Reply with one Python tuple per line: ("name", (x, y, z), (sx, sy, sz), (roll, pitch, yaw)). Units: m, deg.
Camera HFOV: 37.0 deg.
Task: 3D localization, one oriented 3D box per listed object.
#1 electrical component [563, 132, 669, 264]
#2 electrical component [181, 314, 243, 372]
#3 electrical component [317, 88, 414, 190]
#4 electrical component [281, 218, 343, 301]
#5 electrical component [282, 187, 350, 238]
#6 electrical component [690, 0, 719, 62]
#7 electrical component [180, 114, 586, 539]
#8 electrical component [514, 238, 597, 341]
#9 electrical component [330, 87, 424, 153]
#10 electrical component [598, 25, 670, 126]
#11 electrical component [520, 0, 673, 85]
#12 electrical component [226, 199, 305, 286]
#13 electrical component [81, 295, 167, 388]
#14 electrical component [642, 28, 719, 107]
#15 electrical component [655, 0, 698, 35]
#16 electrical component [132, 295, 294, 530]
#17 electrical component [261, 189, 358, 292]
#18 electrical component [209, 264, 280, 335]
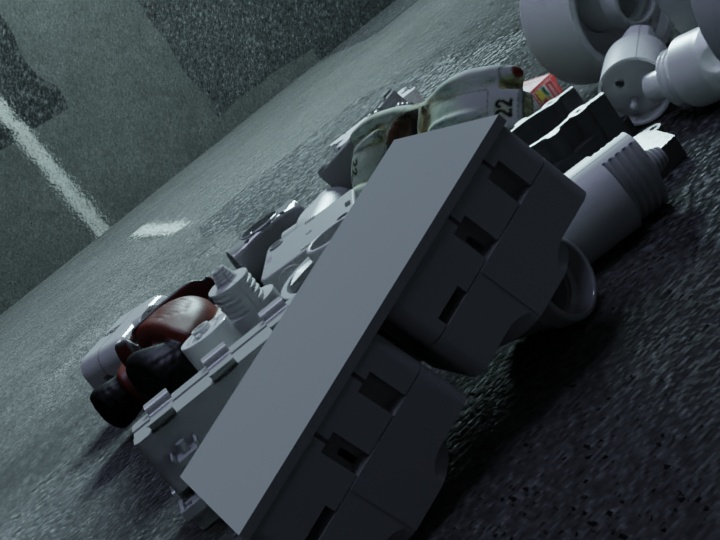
("electrical component", (0.116, -0.032, 0.526), (0.081, 0.043, 0.043), (-37, 14, 0))
("electrical component", (-0.078, 0.060, 0.660), (0.044, 0.065, 0.044), (-35, 13, 9))
("electrical component", (0.022, -0.102, 0.910), (0.096, 0.061, 0.061), (-45, 7, 33))
("electrical component", (0.000, 0.000, 0.671), (0.108, 0.060, 0.108), (-35, 14, 10))
("electrical component", (-0.037, -0.026, 0.880), (0.079, 0.043, 0.077), (-33, 15, 20))
("electrical component", (0.212, -0.143, 0.540), (0.099, 0.099, 0.064), (-41, 21, -14))
("electrical component", (0.010, 0.033, 0.458), (0.186, 0.060, 0.105), (-58, 18, -10))
("electrical component", (0.079, 0.011, 0.493), (0.046, 0.040, 0.040), (-31, 14, 49))
("electrical component", (0.027, -0.119, 0.993), (0.089, 0.055, 0.050), (-38, 14, -3))
("electrical component", (0.175, -0.125, 0.679), (0.043, 0.043, 0.081), (-30, 16, 28))
("electrical component", (0.174, -0.188, 0.762), (0.108, 0.108, 0.060), (-43, 21, -20))
("electrical component", (-0.084, -0.025, 0.987), (0.077, 0.044, 0.079), (-40, 14, -12))
("electrical component", (-0.187, 0.067, 0.927), (0.059, 0.053, 0.095), (-29, 16, 29))
("electrical component", (0.188, -0.112, 0.607), (0.043, 0.043, 0.062), (-46, 15, -31))
("electrical component", (0.216, -0.179, 0.650), (0.064, 0.099, 0.099), (-35, 13, 36))
("electrical component", (-0.058, 0.071, 0.580), (0.121, 0.063, 0.079), (-39, 14, -6))
("electrical component", (-0.024, -0.010, 0.785), (0.100, 0.048, 0.099), (-35, 14, 9))
("electrical component", (-0.067, 0.030, 0.696), (0.043, 0.081, 0.043), (-35, 14, 10))
